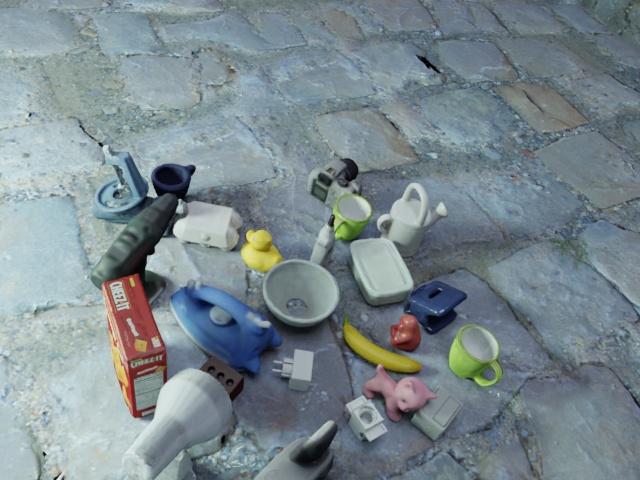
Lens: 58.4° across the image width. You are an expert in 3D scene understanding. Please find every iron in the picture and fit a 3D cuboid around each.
[{"bbox_3d":[-0.199,0.146,1.134,0.258,0.141,0.119,30,49,13],"label":"iron"}]

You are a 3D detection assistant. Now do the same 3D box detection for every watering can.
[{"bbox_3d":[0.225,-0.059,1.390,0.173,0.194,0.100,-26,59,-32],"label":"watering can"}]

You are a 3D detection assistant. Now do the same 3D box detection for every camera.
[{"bbox_3d":[0.058,-0.159,1.500,0.143,0.101,0.137,34,50,16],"label":"camera"}]

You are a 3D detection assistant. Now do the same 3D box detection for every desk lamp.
[{"bbox_3d":[-0.239,0.334,0.907,0.117,0.213,0.203,28,48,11],"label":"desk lamp"}]

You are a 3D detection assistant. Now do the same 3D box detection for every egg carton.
[{"bbox_3d":[-0.258,-0.031,1.326,0.150,0.069,0.107,10,47,-5],"label":"egg carton"}]

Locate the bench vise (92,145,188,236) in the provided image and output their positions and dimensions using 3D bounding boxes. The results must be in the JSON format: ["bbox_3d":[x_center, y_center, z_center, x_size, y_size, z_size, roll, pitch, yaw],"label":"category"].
[{"bbox_3d":[-0.399,-0.116,1.263,0.208,0.220,0.121,-2,49,-16],"label":"bench vise"}]

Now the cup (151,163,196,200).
[{"bbox_3d":[-0.346,-0.128,1.372,0.091,0.095,0.118,37,51,19],"label":"cup"}]

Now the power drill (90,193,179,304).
[{"bbox_3d":[-0.359,0.038,1.143,0.075,0.208,0.230,25,48,9],"label":"power drill"}]

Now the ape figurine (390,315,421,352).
[{"bbox_3d":[0.186,0.192,1.226,0.076,0.092,0.078,41,52,22],"label":"ape figurine"}]

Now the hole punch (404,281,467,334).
[{"bbox_3d":[0.259,0.140,1.292,0.109,0.091,0.101,-28,60,-33],"label":"hole punch"}]

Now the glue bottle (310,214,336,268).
[{"bbox_3d":[0.012,0.005,1.293,0.037,0.173,0.078,25,48,9],"label":"glue bottle"}]

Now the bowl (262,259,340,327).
[{"bbox_3d":[-0.045,0.127,1.236,0.167,0.075,0.167,7,48,-8],"label":"bowl"}]

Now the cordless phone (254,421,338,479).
[{"bbox_3d":[-0.038,0.370,0.946,0.094,0.185,0.148,37,51,19],"label":"cordless phone"}]

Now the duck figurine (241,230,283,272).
[{"bbox_3d":[-0.129,0.018,1.304,0.104,0.086,0.078,32,49,15],"label":"duck figurine"}]

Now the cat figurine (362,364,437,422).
[{"bbox_3d":[0.156,0.290,1.113,0.127,0.118,0.067,38,51,19],"label":"cat figurine"}]
